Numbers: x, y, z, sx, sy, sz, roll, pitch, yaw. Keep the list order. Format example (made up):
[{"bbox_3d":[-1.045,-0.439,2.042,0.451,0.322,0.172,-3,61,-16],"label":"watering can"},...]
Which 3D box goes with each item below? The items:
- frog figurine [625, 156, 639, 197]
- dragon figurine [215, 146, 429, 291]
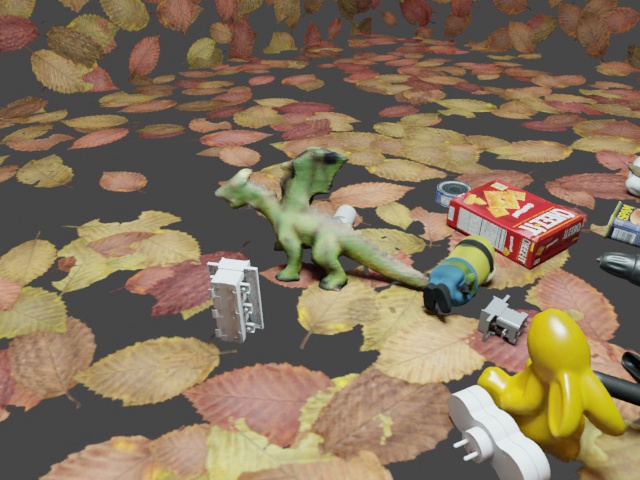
[{"bbox_3d":[0.774,-0.136,1.184,0.162,0.122,0.136,-40,14,-35],"label":"frog figurine"},{"bbox_3d":[0.003,-0.047,0.936,0.410,0.238,0.124,7,26,16],"label":"dragon figurine"}]
